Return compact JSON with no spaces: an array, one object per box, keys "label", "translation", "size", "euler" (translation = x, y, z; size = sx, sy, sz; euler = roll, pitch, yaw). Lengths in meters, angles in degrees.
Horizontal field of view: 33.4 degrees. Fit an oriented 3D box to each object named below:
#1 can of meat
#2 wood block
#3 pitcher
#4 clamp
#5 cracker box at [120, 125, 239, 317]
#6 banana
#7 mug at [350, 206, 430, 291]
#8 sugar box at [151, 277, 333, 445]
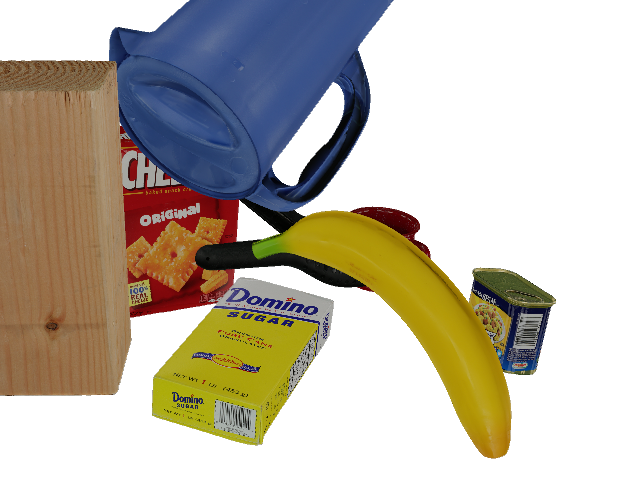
[{"label":"can of meat","translation":[0.197,0.086,1.136],"size":[0.057,0.084,0.102],"euler":[2,18,-25]},{"label":"wood block","translation":[-0.180,-0.009,0.707],"size":[0.091,0.206,0.090],"euler":[0,21,-3]},{"label":"pitcher","translation":[-0.031,-0.148,0.816],"size":[0.145,0.242,0.149],"euler":[20,-34,28]},{"label":"clamp","translation":[-0.019,0.007,1.076],"size":[0.210,0.036,0.164],"euler":[20,34,5]},{"label":"cracker box","translation":[-0.179,-0.024,1.234],"size":[0.163,0.214,0.072],"euler":[-7,24,-30]},{"label":"banana","translation":[0.052,0.043,0.640],"size":[0.198,0.070,0.037],"euler":[42,28,8]},{"label":"mug","translation":[0.084,0.016,1.328],"size":[0.117,0.081,0.093],"euler":[18,27,26]},{"label":"sugar box","translation":[-0.060,0.094,0.885],"size":[0.093,0.048,0.176],"euler":[14,31,13]}]
